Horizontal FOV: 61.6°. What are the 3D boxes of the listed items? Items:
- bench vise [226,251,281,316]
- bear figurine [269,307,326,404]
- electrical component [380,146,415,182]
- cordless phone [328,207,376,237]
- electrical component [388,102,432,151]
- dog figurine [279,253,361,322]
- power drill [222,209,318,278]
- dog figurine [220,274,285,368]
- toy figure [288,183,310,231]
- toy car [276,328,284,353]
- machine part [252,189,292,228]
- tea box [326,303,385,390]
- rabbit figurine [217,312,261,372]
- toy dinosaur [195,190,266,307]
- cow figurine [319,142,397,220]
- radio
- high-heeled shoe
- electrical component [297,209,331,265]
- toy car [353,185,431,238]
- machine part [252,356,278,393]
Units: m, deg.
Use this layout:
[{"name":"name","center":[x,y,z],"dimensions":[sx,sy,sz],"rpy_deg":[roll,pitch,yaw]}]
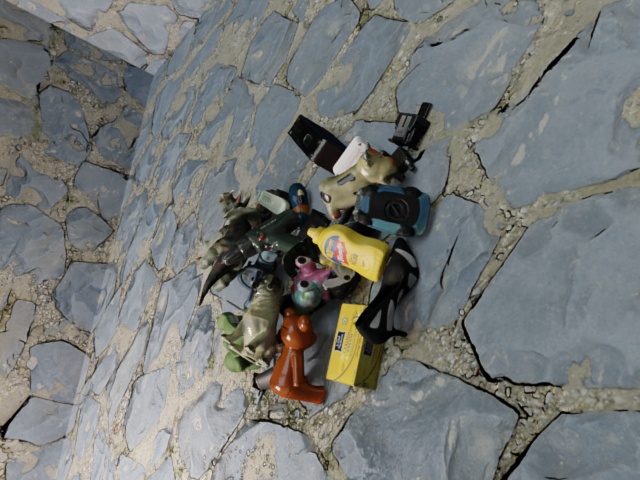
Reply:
[{"name":"bench vise","center":[-0.165,0.103,1.504],"dimensions":[0.223,0.129,0.241],"rpy_deg":[-41,24,46]},{"name":"bear figurine","center":[-0.046,0.265,1.249],"dimensions":[0.120,0.132,0.195],"rpy_deg":[5,78,55]},{"name":"electrical component","center":[0.176,-0.179,1.270],"dimensions":[0.078,0.045,0.102],"rpy_deg":[-48,39,31]},{"name":"cordless phone","center":[0.085,-0.059,1.314],"dimensions":[0.147,0.088,0.184],"rpy_deg":[-18,39,49]},{"name":"electrical component","center":[0.219,-0.274,1.264],"dimensions":[0.075,0.047,0.119],"rpy_deg":[35,102,55]},{"name":"dog figurine","center":[-0.005,0.133,1.309],"dimensions":[0.219,0.192,0.108],"rpy_deg":[97,164,-51]},{"name":"power drill","center":[-0.117,0.022,1.372],"dimensions":[0.232,0.085,0.208],"rpy_deg":[-39,34,-20]},{"name":"dog figurine","center":[-0.129,0.194,1.294],"dimensions":[0.121,0.172,0.190],"rpy_deg":[22,65,19]},{"name":"toy figure","center":[-0.057,-0.094,1.537],"dimensions":[0.058,0.064,0.154],"rpy_deg":[-15,56,5]},{"name":"toy car","center":[-0.106,0.265,1.378],"dimensions":[0.202,0.089,0.053],"rpy_deg":[-21,55,46]},{"name":"machine part","center":[-0.149,-0.071,1.655],"dimensions":[0.179,0.056,0.179],"rpy_deg":[-30,50,43]},{"name":"tea box","center":[0.083,0.226,1.155],"dimensions":[0.098,0.068,0.169],"rpy_deg":[-6,68,53]},{"name":"rabbit figurine","center":[-0.217,0.306,1.519],"dimensions":[0.159,0.121,0.170],"rpy_deg":[41,124,48]},{"name":"toy dinosaur","center":[-0.245,0.013,1.516],"dimensions":[0.192,0.131,0.405],"rpy_deg":[-46,27,25]},{"name":"cow figurine","center":[0.087,-0.138,1.235],"dimensions":[0.195,0.127,0.085],"rpy_deg":[-22,25,24]},{"name":"radio","center":[0.005,-0.257,1.475],"dimensions":[0.073,0.131,0.230],"rpy_deg":[-56,36,14]},{"name":"high-heeled shoe","center":[0.127,0.094,1.098],"dimensions":[0.086,0.145,0.249],"rpy_deg":[-27,53,44]},{"name":"electrical component","center":[-0.003,-0.004,1.413],"dimensions":[0.114,0.058,0.134],"rpy_deg":[-62,34,12]},{"name":"toy car","center":[0.156,-0.061,1.175],"dimensions":[0.103,0.162,0.109],"rpy_deg":[41,-123,-80]},{"name":"machine part","center":[-0.125,0.353,1.403],"dimensions":[0.139,0.039,0.084],"rpy_deg":[-37,53,35]}]
